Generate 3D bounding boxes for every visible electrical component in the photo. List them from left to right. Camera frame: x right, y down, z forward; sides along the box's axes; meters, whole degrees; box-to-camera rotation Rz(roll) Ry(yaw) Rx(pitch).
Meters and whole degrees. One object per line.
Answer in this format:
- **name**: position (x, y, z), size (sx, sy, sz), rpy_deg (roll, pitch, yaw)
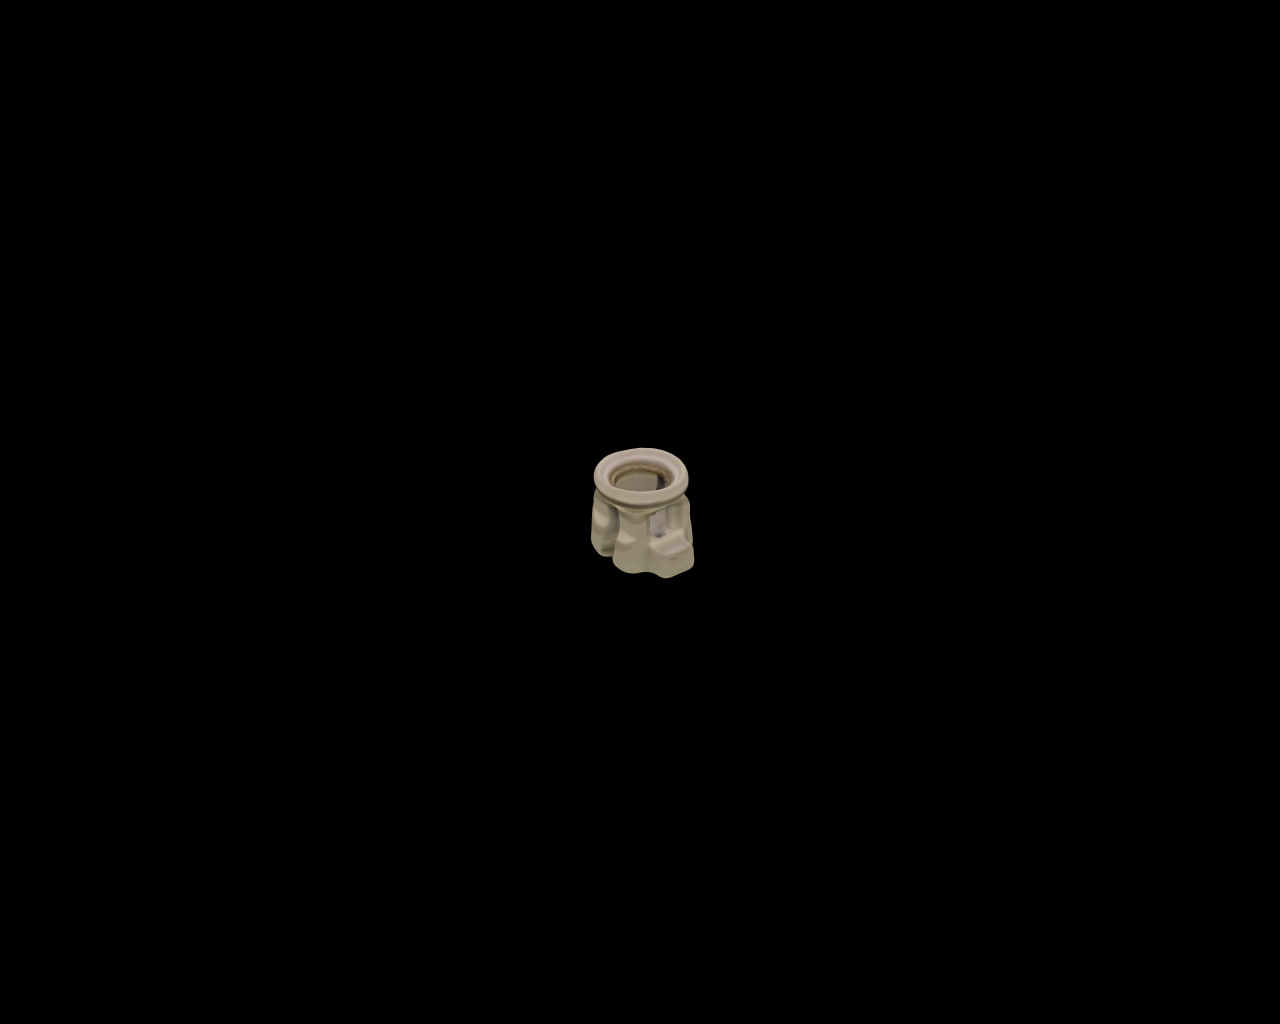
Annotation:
- **electrical component**: position (0.001, -0.003, 0.650), size (0.058, 0.056, 0.078), rpy_deg (-22, 40, -30)
